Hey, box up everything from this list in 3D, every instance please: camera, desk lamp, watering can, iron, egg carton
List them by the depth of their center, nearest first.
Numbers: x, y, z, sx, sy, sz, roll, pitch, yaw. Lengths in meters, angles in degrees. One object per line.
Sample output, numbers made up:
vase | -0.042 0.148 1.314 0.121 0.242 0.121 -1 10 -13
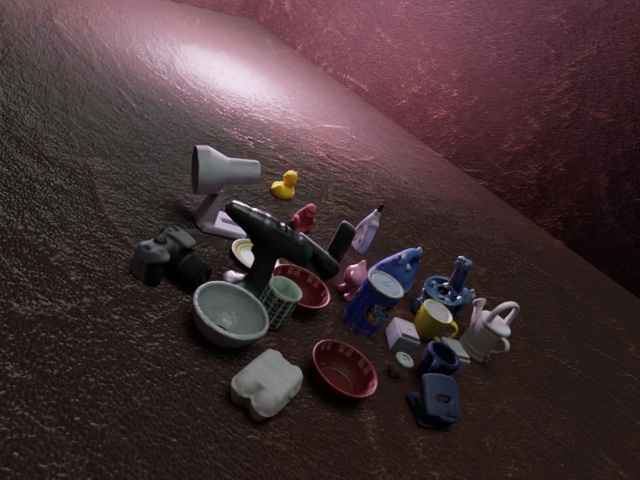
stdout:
egg carton | -0.100 0.277 1.098 0.107 0.069 0.151 37 27 11
camera | -0.309 0.044 1.243 0.136 0.100 0.143 37 27 11
desk lamp | -0.253 -0.127 1.467 0.204 0.213 0.117 14 31 -30
watering can | 0.482 0.241 1.618 0.101 0.194 0.172 -5 44 -50
iron | 0.251 0.075 1.721 0.118 0.141 0.259 41 28 19

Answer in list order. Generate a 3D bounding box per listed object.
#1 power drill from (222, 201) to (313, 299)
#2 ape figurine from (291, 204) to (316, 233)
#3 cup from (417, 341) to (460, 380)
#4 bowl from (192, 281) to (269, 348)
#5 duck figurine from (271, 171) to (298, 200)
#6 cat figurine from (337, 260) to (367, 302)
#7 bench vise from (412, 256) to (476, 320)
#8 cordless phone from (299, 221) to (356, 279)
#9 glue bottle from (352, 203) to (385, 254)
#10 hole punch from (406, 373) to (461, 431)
power drill | -0.143 0.032 1.315 0.230 0.208 0.075 20 28 -20
ape figurine | -0.043 -0.068 1.718 0.078 0.092 0.076 18 29 -24
cup | 0.276 0.313 1.393 0.091 0.095 0.118 39 28 15
bowl | -0.194 0.167 1.182 0.168 0.074 0.167 24 27 -13
duck figurine | -0.107 -0.184 1.856 0.077 0.086 0.105 37 27 11
cat figurine | 0.107 0.108 1.544 0.128 0.117 0.067 9 34 -37
bench vise | 0.389 0.131 1.680 0.121 0.219 0.208 45 30 26
cordless phone | 0.014 0.006 1.548 0.147 0.185 0.094 38 27 14
glue bottle | 0.154 -0.043 1.788 0.037 0.173 0.078 13 32 -31
hole punch | 0.269 0.367 1.298 0.109 0.091 0.101 16 31 -28
